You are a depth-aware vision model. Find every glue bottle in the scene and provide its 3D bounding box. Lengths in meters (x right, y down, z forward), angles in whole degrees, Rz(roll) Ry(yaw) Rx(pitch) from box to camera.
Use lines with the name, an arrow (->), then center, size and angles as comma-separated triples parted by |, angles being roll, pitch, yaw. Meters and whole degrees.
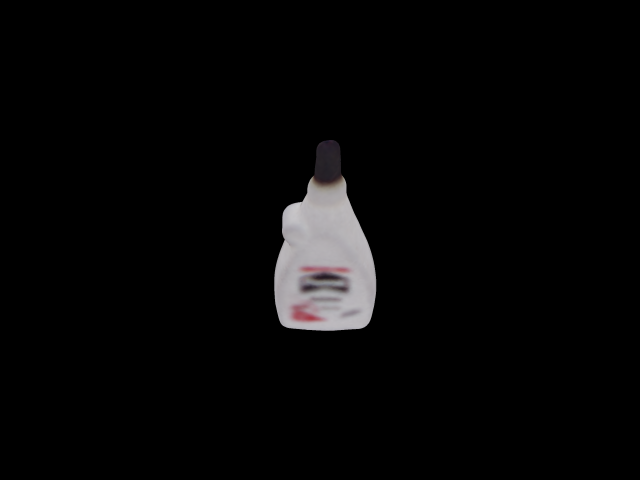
glue bottle -> 0.004, 0.001, 0.400 | 0.078, 0.173, 0.037 | -3, 47, -2
